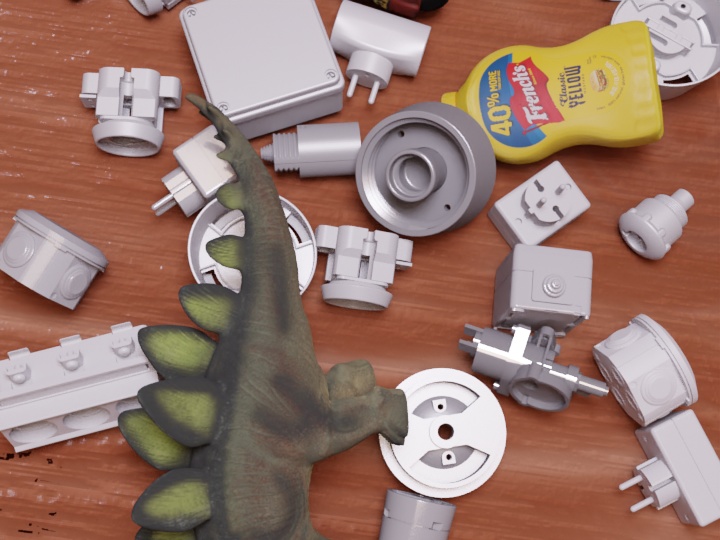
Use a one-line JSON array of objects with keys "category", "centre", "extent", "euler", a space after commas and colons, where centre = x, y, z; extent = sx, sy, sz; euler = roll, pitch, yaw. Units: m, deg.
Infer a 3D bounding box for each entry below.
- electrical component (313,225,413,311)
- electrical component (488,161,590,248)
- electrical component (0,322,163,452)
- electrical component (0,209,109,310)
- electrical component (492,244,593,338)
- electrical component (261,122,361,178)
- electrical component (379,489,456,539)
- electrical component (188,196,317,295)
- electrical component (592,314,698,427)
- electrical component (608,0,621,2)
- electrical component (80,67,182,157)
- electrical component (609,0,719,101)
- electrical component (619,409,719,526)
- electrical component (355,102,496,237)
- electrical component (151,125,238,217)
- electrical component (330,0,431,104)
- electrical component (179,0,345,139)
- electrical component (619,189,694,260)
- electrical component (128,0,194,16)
[{"category": "electrical component", "centre": [0.000, 0.000, 0.861], "extent": [0.078, 0.058, 0.057], "euler": [10, 80, -11]}, {"category": "electrical component", "centre": [0.148, -0.053, 0.868], "extent": [0.066, 0.076, 0.047], "euler": [-35, 83, -8]}, {"category": "electrical component", "centre": [-0.215, 0.089, 0.830], "extent": [0.121, 0.078, 0.063], "euler": [-14, 59, -5]}, {"category": "electrical component", "centre": [-0.242, -0.009, 0.840], "extent": [0.080, 0.080, 0.051], "euler": [31, 85, 3]}, {"category": "electrical component", "centre": [0.144, 0.012, 0.846], "extent": [0.062, 0.096, 0.061], "euler": [7, 76, -2]}, {"category": "electrical component", "centre": [-0.041, -0.098, 0.883], "extent": [0.081, 0.043, 0.043], "euler": [-4, 80, -4]}, {"category": "electrical component", "centre": [0.042, 0.199, 0.830], "extent": [0.055, 0.055, 0.047], "euler": [14, 83, -1]}, {"category": "electrical component", "centre": [-0.084, -0.011, 0.855], "extent": [0.099, 0.064, 0.099], "euler": [0, 80, -2]}, {"category": "electrical component", "centre": [0.225, 0.079, 0.848], "extent": [0.051, 0.080, 0.080], "euler": [-30, 83, -2]}, {"category": "electrical component", "centre": [0.209, -0.275, 0.927], "extent": [0.079, 0.043, 0.077], "euler": [-3, 80, -4]}, {"category": "electrical component", "centre": [-0.187, -0.127, 0.874], "extent": [0.078, 0.058, 0.057], "euler": [2, 77, -3]}, {"category": "electrical component", "centre": [0.257, -0.193, 0.905], "extent": [0.099, 0.064, 0.099], "euler": [1, 80, -3]}, {"category": "electrical component", "centre": [0.242, 0.164, 0.850], "extent": [0.076, 0.047, 0.083], "euler": [-25, 82, -6]}, {"category": "electrical component", "centre": [0.048, -0.078, 0.852], "extent": [0.108, 0.060, 0.108], "euler": [4, 102, 20]}, {"category": "electrical component", "centre": [-0.133, -0.068, 0.861], "extent": [0.077, 0.065, 0.047], "euler": [-35, 83, -8]}, {"category": "electrical component", "centre": [0.012, -0.178, 0.900], "extent": [0.077, 0.043, 0.079], "euler": [18, 80, 0]}, {"category": "electrical component", "centre": [-0.080, -0.172, 0.883], "extent": [0.109, 0.056, 0.108], "euler": [-18, 74, -6]}, {"category": "electrical component", "centre": [0.249, -0.042, 0.889], "extent": [0.062, 0.048, 0.048], "euler": [-39, 84, -15]}, {"category": "electrical component", "centre": [-0.169, -0.246, 0.902], "extent": [0.055, 0.048, 0.066], "euler": [-41, 84, -16]}]
